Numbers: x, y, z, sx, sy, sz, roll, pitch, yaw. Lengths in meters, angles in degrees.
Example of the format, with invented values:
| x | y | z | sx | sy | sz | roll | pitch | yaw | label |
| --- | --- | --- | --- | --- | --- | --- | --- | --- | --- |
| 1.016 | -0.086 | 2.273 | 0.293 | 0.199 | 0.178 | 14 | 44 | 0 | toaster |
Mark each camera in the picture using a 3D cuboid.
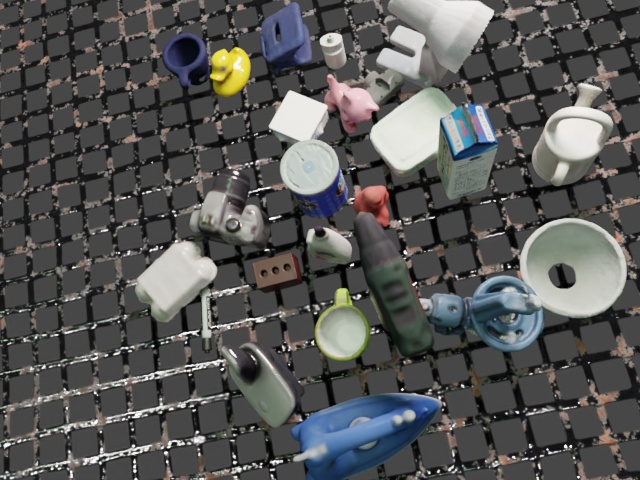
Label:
| x | y | z | sx | sy | sz | roll | pitch | yaw | label |
| --- | --- | --- | --- | --- | --- | --- | --- | --- | --- |
| -0.165 | -0.064 | 1.083 | 0.143 | 0.101 | 0.137 | 11 | 77 | 12 | camera |

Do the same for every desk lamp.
| x | y | z | sx | sy | sz | roll | pitch | yaw | label |
| --- | --- | --- | --- | --- | --- | --- | --- | --- | --- |
| 0.202 | -0.370 | 1.047 | 0.203 | 0.214 | 0.118 | 28 | 81 | 16 | desk lamp |

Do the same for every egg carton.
| x | y | z | sx | sy | sz | roll | pitch | yaw | label |
| --- | --- | --- | --- | --- | --- | --- | --- | --- | --- |
| -0.271 | 0.077 | 1.078 | 0.150 | 0.069 | 0.107 | -45 | 73 | -4 | egg carton |

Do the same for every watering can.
| x | y | z | sx | sy | sz | roll | pitch | yaw | label |
| --- | --- | --- | --- | --- | --- | --- | --- | --- | --- |
| 0.427 | -0.180 | 0.968 | 0.100 | 0.194 | 0.173 | -2 | 74 | 9 | watering can |

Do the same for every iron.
| x | y | z | sx | sy | sz | roll | pitch | yaw | label |
| --- | --- | --- | --- | --- | --- | --- | --- | --- | --- |
| 0.077 | 0.307 | 0.920 | 0.258 | 0.141 | 0.118 | -23 | 72 | 3 | iron |

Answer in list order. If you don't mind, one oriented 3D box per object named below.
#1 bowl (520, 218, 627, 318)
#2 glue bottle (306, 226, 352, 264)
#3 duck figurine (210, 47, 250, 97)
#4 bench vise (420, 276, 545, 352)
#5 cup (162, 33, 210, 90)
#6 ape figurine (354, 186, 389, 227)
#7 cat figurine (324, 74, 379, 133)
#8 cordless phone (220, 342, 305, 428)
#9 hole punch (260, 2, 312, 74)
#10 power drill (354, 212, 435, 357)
| x | y | z | sx | sy | sz | roll | pitch | yaw | label |
| --- | --- | --- | --- | --- | --- | --- | --- | --- | --- |
| 0.419 | 0.053 | 0.968 | 0.167 | 0.075 | 0.167 | -2 | 74 | 9 | bowl |
| 0.009 | 0.004 | 0.997 | 0.078 | 0.173 | 0.037 | 7 | 76 | 12 | glue bottle |
| -0.191 | -0.357 | 1.175 | 0.077 | 0.086 | 0.105 | 24 | 80 | 15 | duck figurine |
| 0.259 | 0.121 | 0.899 | 0.207 | 0.220 | 0.121 | -14 | 73 | 6 | bench vise |
| -0.265 | -0.350 | 1.181 | 0.091 | 0.095 | 0.118 | -6 | 74 | 8 | cup |
| 0.097 | -0.069 | 1.046 | 0.076 | 0.092 | 0.078 | 32 | 82 | 16 | ape figurine |
| 0.056 | -0.266 | 1.093 | 0.067 | 0.118 | 0.127 | -39 | 72 | -2 | cat figurine |
| -0.105 | 0.236 | 0.946 | 0.094 | 0.185 | 0.147 | -44 | 72 | -4 | cordless phone |
| -0.074 | -0.412 | 1.168 | 0.101 | 0.091 | 0.108 | -11 | 73 | 6 | hole punch |
| 0.117 | 0.082 | 0.940 | 0.075 | 0.208 | 0.229 | -24 | 72 | 3 | power drill |
